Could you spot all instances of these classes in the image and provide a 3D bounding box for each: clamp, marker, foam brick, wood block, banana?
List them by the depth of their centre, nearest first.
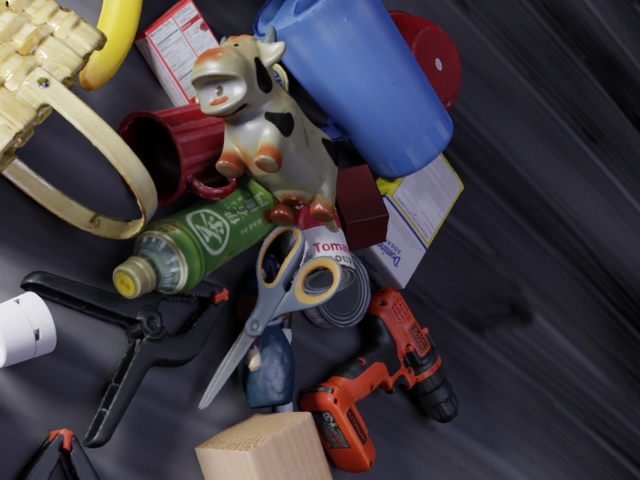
[{"bbox_3d":[-0.219,0.254,0.923,0.120,0.039,0.171,23,68,-39],"label":"clamp"},{"bbox_3d":[-0.173,0.075,0.997,0.209,0.036,0.164,-31,98,-45],"label":"clamp"},{"bbox_3d":[-0.199,-0.235,1.021,0.069,0.037,0.198,7,83,-50],"label":"banana"},{"bbox_3d":[-0.035,0.282,1.055,0.090,0.091,0.206,-24,99,-43],"label":"wood block"},{"bbox_3d":[-0.038,0.126,1.125,0.020,0.020,0.121,8,78,-42],"label":"marker"},{"bbox_3d":[0.039,-0.036,1.169,0.051,0.053,0.078,-11,55,-12],"label":"foam brick"}]

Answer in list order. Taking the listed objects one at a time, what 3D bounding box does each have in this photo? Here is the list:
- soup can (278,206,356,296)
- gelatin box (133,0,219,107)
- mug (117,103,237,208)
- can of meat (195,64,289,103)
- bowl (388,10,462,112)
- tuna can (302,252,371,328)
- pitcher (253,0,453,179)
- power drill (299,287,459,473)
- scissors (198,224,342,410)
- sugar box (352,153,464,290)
[{"bbox_3d":[-0.007,0.001,1.118,0.068,0.069,0.102,10,53,-42],"label":"soup can"},{"bbox_3d":[-0.138,-0.187,1.078,0.073,0.030,0.089,-48,116,-35],"label":"gelatin box"},{"bbox_3d":[-0.127,-0.079,1.019,0.081,0.117,0.093,-24,144,-48],"label":"mug"},{"bbox_3d":[-0.078,-0.123,1.084,0.083,0.058,0.102,-28,125,-45],"label":"can of meat"},{"bbox_3d":[0.124,-0.209,1.307,0.161,0.055,0.162,8,78,-42],"label":"bowl"},{"bbox_3d":[0.014,0.055,1.176,0.085,0.034,0.086,8,78,-42],"label":"tuna can"},{"bbox_3d":[0.037,-0.178,1.184,0.242,0.149,0.145,51,38,-29],"label":"pitcher"},{"bbox_3d":[0.071,0.172,1.196,0.187,0.058,0.184,-44,109,-41],"label":"power drill"},{"bbox_3d":[-0.043,0.084,1.049,0.096,0.016,0.202,18,83,0],"label":"scissors"},{"bbox_3d":[0.099,-0.034,1.262,0.093,0.048,0.176,51,57,-24],"label":"sugar box"}]
